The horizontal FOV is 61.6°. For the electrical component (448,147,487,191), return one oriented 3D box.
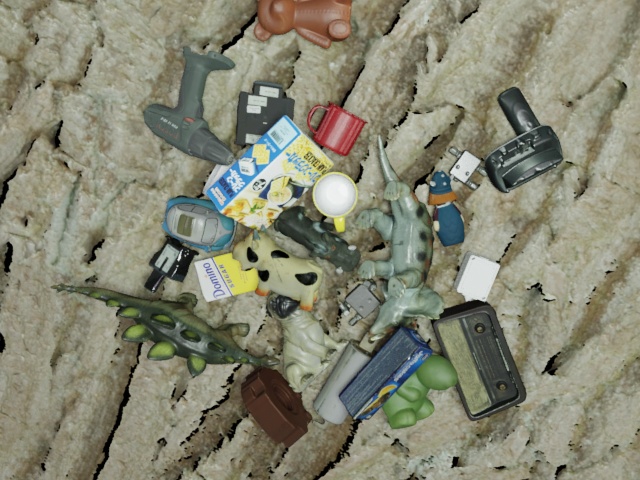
[{"bbox_3d":[0.295,-0.147,1.098,0.094,0.021,0.063,36,100,-1],"label":"electrical component"}]

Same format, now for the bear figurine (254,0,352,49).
[{"bbox_3d":[-0.036,-0.443,1.038,0.196,0.132,0.120,7,97,-2],"label":"bear figurine"}]

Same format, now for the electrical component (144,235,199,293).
[{"bbox_3d":[-0.322,0.058,1.144,0.075,0.047,0.119,25,86,23],"label":"electrical component"}]

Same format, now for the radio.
[{"bbox_3d":[0.330,0.244,1.119,0.131,0.073,0.229,-21,96,8],"label":"radio"}]

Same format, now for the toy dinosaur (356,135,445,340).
[{"bbox_3d":[0.172,0.006,1.078,0.131,0.192,0.404,1,83,39],"label":"toy dinosaur"}]

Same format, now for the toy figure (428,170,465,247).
[{"bbox_3d":[0.253,-0.064,1.094,0.058,0.064,0.154,-13,92,44],"label":"toy figure"}]

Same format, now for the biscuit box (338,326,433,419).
[{"bbox_3d":[0.130,0.264,1.063,0.202,0.059,0.063,-50,49,12],"label":"biscuit box"}]

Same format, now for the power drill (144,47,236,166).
[{"bbox_3d":[-0.238,-0.271,1.081,0.232,0.086,0.207,20,99,25],"label":"power drill"}]

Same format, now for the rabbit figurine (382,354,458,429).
[{"bbox_3d":[0.207,0.284,1.109,0.170,0.121,0.159,-43,56,33],"label":"rabbit figurine"}]

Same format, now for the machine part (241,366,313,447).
[{"bbox_3d":[-0.090,0.342,1.125,0.056,0.179,0.179,-41,92,7],"label":"machine part"}]

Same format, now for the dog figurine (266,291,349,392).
[{"bbox_3d":[-0.061,0.211,1.149,0.191,0.121,0.172,41,96,13],"label":"dog figurine"}]

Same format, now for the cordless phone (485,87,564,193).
[{"bbox_3d":[0.381,-0.201,1.065,0.147,0.088,0.184,-28,83,9],"label":"cordless phone"}]

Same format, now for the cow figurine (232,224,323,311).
[{"bbox_3d":[-0.086,0.050,1.078,0.195,0.085,0.127,19,105,9],"label":"cow figurine"}]

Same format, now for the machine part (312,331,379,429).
[{"bbox_3d":[0.058,0.304,1.150,0.079,0.079,0.243,29,98,1],"label":"machine part"}]

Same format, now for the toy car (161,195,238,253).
[{"bbox_3d":[-0.259,-0.037,1.122,0.162,0.103,0.109,16,98,1],"label":"toy car"}]

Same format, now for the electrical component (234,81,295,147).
[{"bbox_3d":[-0.112,-0.251,1.090,0.115,0.058,0.134,7,99,-14],"label":"electrical component"}]

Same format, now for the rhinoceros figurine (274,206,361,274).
[{"bbox_3d":[-0.002,-0.003,1.099,0.190,0.112,0.073,33,97,8],"label":"rhinoceros figurine"}]

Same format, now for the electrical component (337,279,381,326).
[{"bbox_3d":[0.084,0.128,1.141,0.102,0.045,0.078,-38,91,9],"label":"electrical component"}]

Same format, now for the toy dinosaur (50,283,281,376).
[{"bbox_3d":[-0.304,0.176,1.106,0.472,0.198,0.105,21,96,0],"label":"toy dinosaur"}]
